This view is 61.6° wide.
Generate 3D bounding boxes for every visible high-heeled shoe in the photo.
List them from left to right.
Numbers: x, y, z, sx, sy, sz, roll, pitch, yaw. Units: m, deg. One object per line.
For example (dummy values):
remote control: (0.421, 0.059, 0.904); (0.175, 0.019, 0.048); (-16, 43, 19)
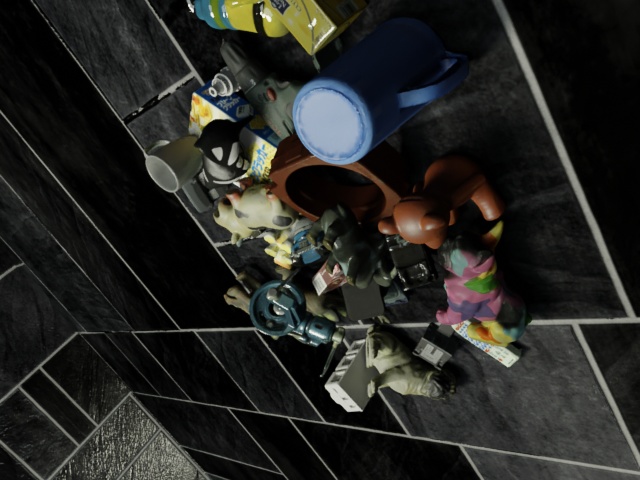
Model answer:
high-heeled shoe: (-0.194, -0.132, 0.960); (0.086, 0.145, 0.248); (41, 139, 1)

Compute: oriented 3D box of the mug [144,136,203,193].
mug: (-0.277, -0.158, 1.038); (0.110, 0.107, 0.080); (31, 142, 19)

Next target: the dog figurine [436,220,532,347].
dog figurine: (0.277, 0.069, 0.882); (0.192, 0.108, 0.219); (23, 146, 12)

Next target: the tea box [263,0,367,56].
tea box: (-0.027, -0.357, 0.747); (0.169, 0.098, 0.068); (48, 141, -8)

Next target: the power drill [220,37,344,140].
power drill: (-0.045, -0.256, 0.878); (0.207, 0.086, 0.231); (-13, 119, 42)

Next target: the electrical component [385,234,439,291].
electrical component: (0.161, 0.025, 0.936); (0.058, 0.134, 0.115); (-17, 84, 16)

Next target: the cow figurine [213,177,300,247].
cow figurine: (-0.124, -0.053, 1.036); (0.195, 0.085, 0.127); (-1, 125, 33)

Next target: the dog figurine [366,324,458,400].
dog figurine: (0.202, 0.271, 1.201); (0.191, 0.172, 0.121); (-2, 169, -2)

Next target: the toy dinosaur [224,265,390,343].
toy dinosaur: (-0.062, 0.153, 1.287); (0.472, 0.105, 0.198); (-4, 131, 39)

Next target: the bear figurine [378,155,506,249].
bear figurine: (0.184, -0.040, 0.802); (0.120, 0.196, 0.131); (-9, 122, 41)

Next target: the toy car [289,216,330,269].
toy car: (-0.002, -0.003, 1.058); (0.109, 0.161, 0.103); (-24, 75, 27)

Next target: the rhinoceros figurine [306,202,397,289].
rhinoceros figurine: (0.061, 0.018, 0.922); (0.073, 0.112, 0.190); (14, 150, 54)

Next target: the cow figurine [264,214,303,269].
cow figurine: (-0.068, -0.002, 1.152); (0.068, 0.098, 0.167); (27, 160, 7)

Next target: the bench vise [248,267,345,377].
bench vise: (-0.056, 0.152, 1.099); (0.224, 0.129, 0.240); (31, 163, 17)

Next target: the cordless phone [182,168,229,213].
cordless phone: (-0.300, -0.159, 1.184); (0.184, 0.089, 0.146); (39, 165, 26)

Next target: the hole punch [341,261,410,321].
hole punch: (0.110, 0.097, 1.106); (0.142, 0.092, 0.115); (-21, 82, 51)

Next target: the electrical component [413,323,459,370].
electrical component: (0.249, 0.213, 1.120); (0.075, 0.048, 0.119); (32, 143, 9)

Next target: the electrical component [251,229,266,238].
electrical component: (-0.158, -0.037, 1.236); (0.063, 0.021, 0.094); (48, 142, -10)

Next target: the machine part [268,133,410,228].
machine part: (0.033, -0.106, 0.901); (0.201, 0.087, 0.201); (35, 146, -32)

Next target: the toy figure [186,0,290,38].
toy figure: (-0.119, -0.363, 0.835); (0.180, 0.082, 0.089); (8, 152, 25)
